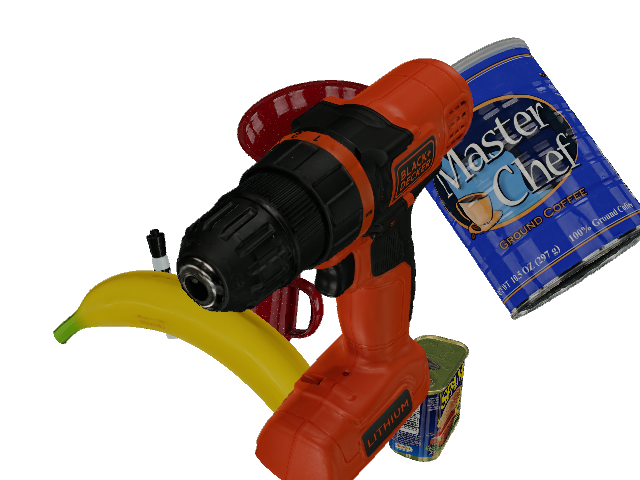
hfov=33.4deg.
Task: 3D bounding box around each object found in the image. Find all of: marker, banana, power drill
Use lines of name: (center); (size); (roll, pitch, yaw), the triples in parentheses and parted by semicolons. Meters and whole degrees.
marker: (-0.164, 0.046, 1.129); (0.020, 0.121, 0.020); (-8, 18, 2)
banana: (-0.070, 0.064, 0.668); (0.198, 0.070, 0.037); (21, 21, 13)
power drill: (0.006, 0.028, 0.489); (0.057, 0.188, 0.184); (25, 43, 27)

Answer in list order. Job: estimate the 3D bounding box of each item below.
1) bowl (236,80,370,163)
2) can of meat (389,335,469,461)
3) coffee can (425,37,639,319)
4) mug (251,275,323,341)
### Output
bowl: (-0.001, -0.096, 1.071); (0.162, 0.055, 0.162); (-5, 39, 4)
can of meat: (0.105, 0.155, 1.046); (0.057, 0.084, 0.102); (12, 27, 22)
coffee can: (0.122, -0.038, 0.656); (0.102, 0.140, 0.103); (-31, -13, -8)
mug: (-0.049, 0.048, 0.918); (0.117, 0.081, 0.093); (17, 29, 24)
